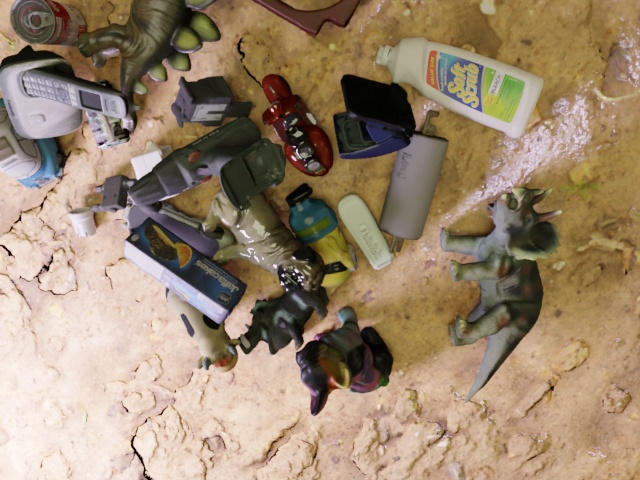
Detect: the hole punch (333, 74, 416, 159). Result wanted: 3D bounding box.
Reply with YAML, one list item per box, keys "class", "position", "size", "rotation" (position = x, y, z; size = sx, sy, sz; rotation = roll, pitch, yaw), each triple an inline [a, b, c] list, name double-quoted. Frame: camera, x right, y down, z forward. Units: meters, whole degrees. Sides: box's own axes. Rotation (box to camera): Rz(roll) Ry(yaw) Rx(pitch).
- class: "hole punch"
  position: [0.080, -0.184, 0.836]
  size: [0.116, 0.142, 0.092]
  rotation: [7, 134, -14]

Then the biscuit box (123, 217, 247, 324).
- class: "biscuit box"
  position: [-0.219, 0.050, 0.877]
  size: [0.203, 0.063, 0.059]
  rotation: [35, 144, 0]

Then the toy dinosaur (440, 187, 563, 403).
- class: "toy dinosaur"
  position: [0.312, 0.086, 0.908]
  size: [0.192, 0.131, 0.404]
  rotation: [-8, 112, 7]

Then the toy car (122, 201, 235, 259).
- class: "toy car"
  position: [-0.250, -0.015, 0.943]
  size: [0.202, 0.056, 0.073]
  rotation: [23, 109, -1]

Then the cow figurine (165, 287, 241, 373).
- class: "cow figurine"
  position: [-0.202, 0.145, 0.943]
  size: [0.085, 0.127, 0.194]
  rotation: [-28, 101, -6]

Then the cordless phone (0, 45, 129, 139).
- class: "cordless phone"
  position: [-0.376, -0.205, 0.821]
  size: [0.184, 0.089, 0.146]
  rotation: [18, 142, -1]

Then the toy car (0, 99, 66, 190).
- class: "toy car"
  position: [-0.509, -0.159, 0.894]
  size: [0.109, 0.103, 0.161]
  rotation: [-20, 102, 11]

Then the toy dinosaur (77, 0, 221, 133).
- class: "toy dinosaur"
  position: [-0.239, -0.393, 0.809]
  size: [0.199, 0.105, 0.470]
  rotation: [11, 102, -7]

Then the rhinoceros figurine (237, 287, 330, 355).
- class: "rhinoceros figurine"
  position: [-0.068, 0.142, 0.967]
  size: [0.112, 0.073, 0.190]
  rotation: [43, 104, -10]

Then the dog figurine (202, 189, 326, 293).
- class: "dog figurine"
  position: [-0.075, -0.013, 0.861]
  size: [0.191, 0.121, 0.172]
  rotation: [12, 127, 30]

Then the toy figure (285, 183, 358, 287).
- class: "toy figure"
  position: [-0.002, -0.004, 0.917]
  size: [0.089, 0.082, 0.180]
  rotation: [-25, 108, 23]

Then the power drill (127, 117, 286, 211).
- class: "power drill"
  position: [-0.161, -0.102, 0.812]
  size: [0.232, 0.207, 0.085]
  rotation: [-39, 119, -24]

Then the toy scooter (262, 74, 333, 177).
- class: "toy scooter"
  position: [-0.040, -0.173, 0.839]
  size: [0.075, 0.135, 0.183]
  rotation: [-29, 104, 10]

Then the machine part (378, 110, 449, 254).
- class: "machine part"
  position: [0.152, -0.090, 0.880]
  size: [0.079, 0.079, 0.243]
  rotation: [14, 108, 0]

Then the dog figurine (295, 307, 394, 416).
- class: "dog figurine"
  position: [0.043, 0.223, 0.910]
  size: [0.108, 0.219, 0.191]
  rotation: [-42, 99, 17]

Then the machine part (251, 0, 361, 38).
- class: "machine part"
  position: [-0.017, -0.421, 0.783]
  size: [0.201, 0.087, 0.201]
  rotation: [27, 104, -9]

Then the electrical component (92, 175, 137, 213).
- class: "electrical component"
  position: [-0.353, -0.078, 0.927]
  size: [0.094, 0.021, 0.063]
  rotation: [-8, 70, 24]

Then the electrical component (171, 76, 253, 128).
- class: "electrical component"
  position: [-0.171, -0.221, 0.862]
  size: [0.048, 0.119, 0.075]
  rotation: [62, 145, 19]
